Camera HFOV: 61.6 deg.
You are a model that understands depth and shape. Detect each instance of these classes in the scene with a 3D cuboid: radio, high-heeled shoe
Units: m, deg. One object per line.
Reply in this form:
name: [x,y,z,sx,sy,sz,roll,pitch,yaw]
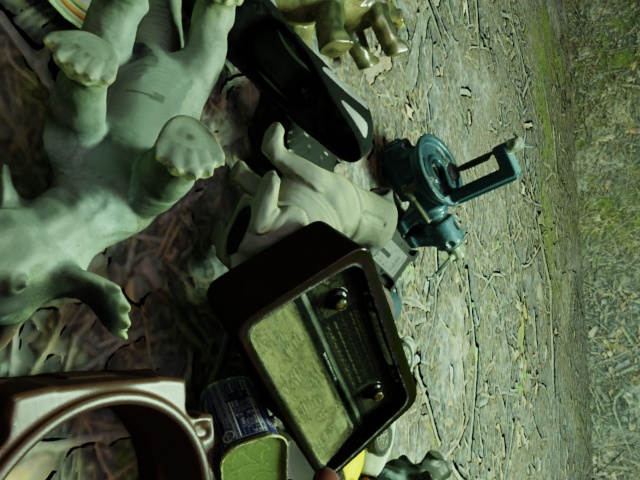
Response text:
radio: [0.004,0.103,0.492,0.131,0.073,0.229,-34,129,-16]
high-heeled shoe: [-0.049,-0.167,0.518,0.248,0.086,0.145,24,40,-32]

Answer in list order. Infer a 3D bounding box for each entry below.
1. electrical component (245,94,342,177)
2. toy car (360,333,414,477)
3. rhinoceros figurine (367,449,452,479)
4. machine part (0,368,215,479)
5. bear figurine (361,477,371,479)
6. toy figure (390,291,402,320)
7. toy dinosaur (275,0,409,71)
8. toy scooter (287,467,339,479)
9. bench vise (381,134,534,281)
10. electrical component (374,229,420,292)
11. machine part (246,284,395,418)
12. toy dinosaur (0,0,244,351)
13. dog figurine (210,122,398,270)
electrical component: [-0.023,-0.125,0.641,0.114,0.058,0.134,36,57,-49]
toy car: [0.073,0.209,0.715,0.056,0.074,0.202,52,46,-33]
rhinoceros figurine: [0.102,0.325,0.710,0.190,0.112,0.073,-1,84,-47]
machine part: [-0.168,0.193,0.363,0.201,0.087,0.201,14,76,-54]
bear figurine: [0.072,0.357,0.585,0.120,0.132,0.195,-58,164,-30]
toy figure: [0.056,0.113,0.721,0.154,0.058,0.064,-24,99,-49]
toy dinosaur: [-0.018,-0.304,0.642,0.471,0.105,0.198,-20,95,-52]
toy scooter: [-0.032,0.247,0.402,0.184,0.075,0.135,-32,148,-60]
bench vise: [0.207,-0.077,0.822,0.129,0.241,0.223,-23,89,-50]
electrical component: [0.071,0.006,0.733,0.075,0.048,0.119,-49,115,-13]
machine part: [0.001,0.112,0.587,0.179,0.056,0.179,-15,115,-34]
toy dinosaur: [-0.144,-0.089,0.400,0.131,0.192,0.405,28,44,-20]
dog figurine: [0.001,-0.004,0.548,0.190,0.121,0.172,26,63,-26]
